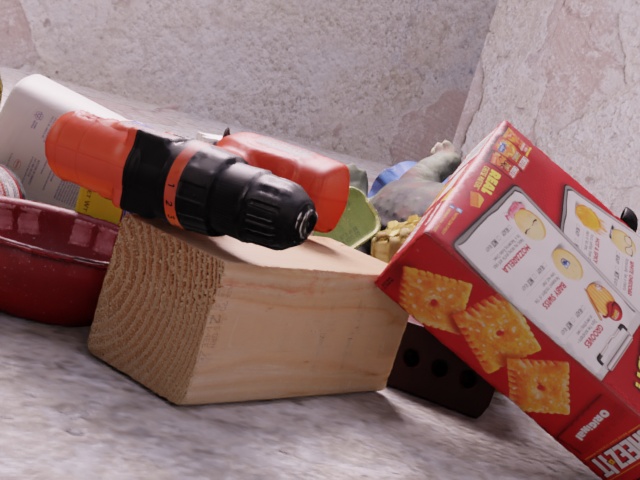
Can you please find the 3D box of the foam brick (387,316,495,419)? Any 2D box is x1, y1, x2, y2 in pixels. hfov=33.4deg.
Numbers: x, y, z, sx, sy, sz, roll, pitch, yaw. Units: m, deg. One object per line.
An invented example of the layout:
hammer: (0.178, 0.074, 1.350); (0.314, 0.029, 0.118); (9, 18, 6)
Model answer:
foam brick: (0.093, 0.092, 0.791); (0.078, 0.053, 0.051); (18, 8, 17)

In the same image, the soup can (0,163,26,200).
soup can: (-0.271, -0.025, 0.769); (0.069, 0.068, 0.102); (20, 9, 19)

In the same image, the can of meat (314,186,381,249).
can of meat: (-0.006, 0.001, 0.945); (0.101, 0.084, 0.057); (-34, 91, -45)

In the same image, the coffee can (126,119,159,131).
coffee can: (-0.165, -0.058, 1.084); (0.102, 0.103, 0.141); (9, 11, -45)

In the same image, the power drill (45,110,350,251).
power drill: (-0.053, -0.037, 0.683); (0.185, 0.057, 0.187); (21, 9, 25)

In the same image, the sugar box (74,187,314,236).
sugar box: (-0.100, 0.007, 0.813); (0.176, 0.093, 0.048); (17, 14, 2)

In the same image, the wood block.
wood block: (-0.036, 0.046, 0.695); (0.091, 0.090, 0.205); (23, 9, 36)

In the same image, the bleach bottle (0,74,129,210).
bleach bottle: (-0.144, -0.033, 0.863); (0.251, 0.103, 0.068); (29, 19, -2)

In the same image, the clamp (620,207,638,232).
clamp: (0.235, 0.058, 0.986); (0.120, 0.171, 0.039); (-3, 2, 19)

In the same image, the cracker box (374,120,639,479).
cracker box: (0.162, 0.040, 0.733); (0.213, 0.072, 0.164); (41, 42, -1)

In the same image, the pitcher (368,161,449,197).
pitcher: (0.178, 0.001, 1.374); (0.149, 0.145, 0.243); (-4, 23, -34)

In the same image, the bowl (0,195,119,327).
bowl: (-0.182, 0.017, 0.712); (0.162, 0.055, 0.162); (17, 8, -3)
